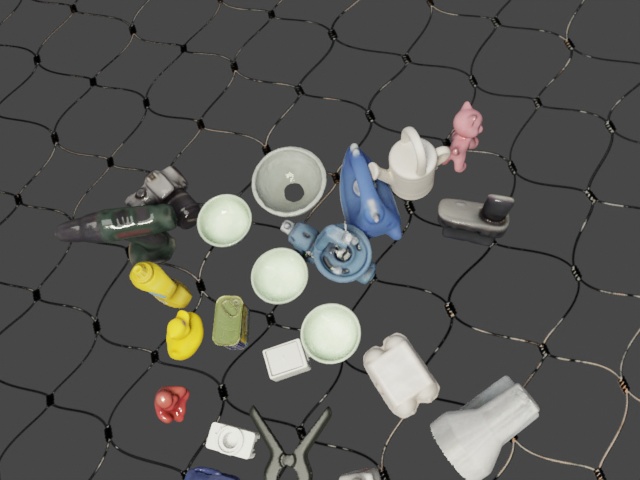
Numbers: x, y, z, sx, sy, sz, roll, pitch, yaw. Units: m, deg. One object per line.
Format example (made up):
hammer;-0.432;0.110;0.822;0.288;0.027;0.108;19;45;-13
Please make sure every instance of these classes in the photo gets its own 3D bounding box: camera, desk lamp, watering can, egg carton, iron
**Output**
camera;-0.343;-0.081;1.283;0.143;0.101;0.136;-43;72;-8
desk lamp;0.297;0.323;1.011;0.203;0.214;0.117;-36;71;-6
watering can;0.187;-0.161;1.198;0.173;0.194;0.100;-39;71;-7
egg carton;0.156;0.265;1.123;0.107;0.069;0.150;-33;71;-5
iron;0.093;-0.119;1.223;0.118;0.141;0.258;-16;70;1

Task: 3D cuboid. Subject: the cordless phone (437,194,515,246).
cordless phone;0.314;-0.064;1.155;0.147;0.185;0.094;8;72;10

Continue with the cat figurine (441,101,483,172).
cat figurine;0.312;-0.230;1.247;0.067;0.118;0.128;24;76;14

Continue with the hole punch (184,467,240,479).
hole punch;-0.215;0.486;1.081;0.108;0.091;0.101;8;73;10

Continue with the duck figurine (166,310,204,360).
duck figurine;-0.291;0.195;1.191;0.077;0.086;0.104;12;73;11

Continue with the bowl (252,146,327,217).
bowl;-0.064;-0.119;1.277;0.167;0.075;0.167;-2;71;6

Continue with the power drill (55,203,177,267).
power drill;-0.400;-0.009;1.208;0.229;0.208;0.075;-15;70;2

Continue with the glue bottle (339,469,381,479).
glue bottle;0.068;0.434;1.021;0.078;0.173;0.037;-16;70;2

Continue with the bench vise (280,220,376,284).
bench vise;0.008;0.015;1.146;0.207;0.220;0.121;8;72;10

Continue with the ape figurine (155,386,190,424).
ape figurine;-0.302;0.323;1.146;0.078;0.092;0.076;-40;71;-7
